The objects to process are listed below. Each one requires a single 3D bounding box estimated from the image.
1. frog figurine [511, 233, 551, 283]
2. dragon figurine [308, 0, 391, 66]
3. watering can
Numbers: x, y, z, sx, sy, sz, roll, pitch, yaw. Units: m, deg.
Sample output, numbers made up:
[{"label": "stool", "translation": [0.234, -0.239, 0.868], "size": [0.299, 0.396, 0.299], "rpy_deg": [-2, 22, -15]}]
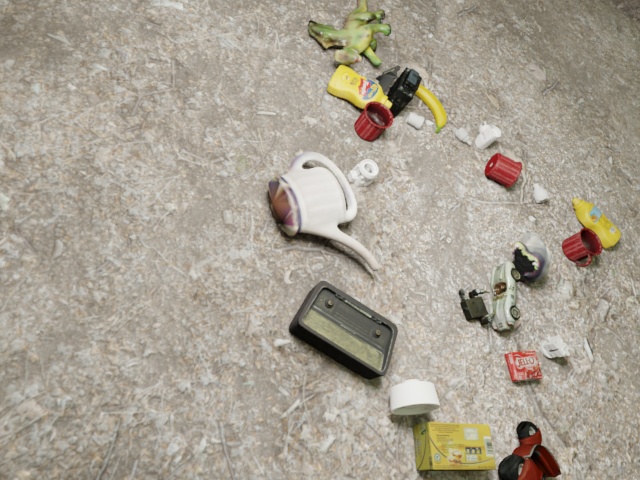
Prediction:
[{"label": "frog figurine", "translation": [0.624, 0.046, 1.500], "size": [0.161, 0.123, 0.136], "rpy_deg": [-21, 109, -42]}, {"label": "dragon figurine", "translation": [0.081, -0.670, 1.626], "size": [0.243, 0.119, 0.420], "rpy_deg": [1, 50, -19]}, {"label": "watering can", "translation": [0.004, -0.063, 1.255], "size": [0.226, 0.102, 0.352], "rpy_deg": [-14, 71, -30]}]
